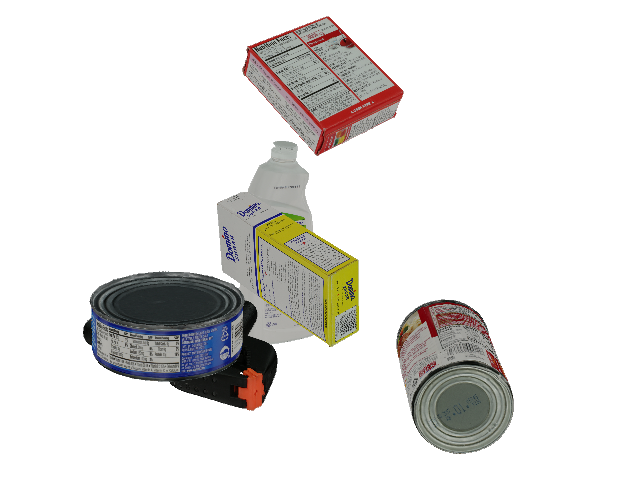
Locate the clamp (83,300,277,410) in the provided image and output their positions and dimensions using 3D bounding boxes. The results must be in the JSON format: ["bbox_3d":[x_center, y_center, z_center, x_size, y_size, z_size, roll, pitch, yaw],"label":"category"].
[{"bbox_3d":[-0.089,0.092,0.909,0.164,0.036,0.210,-9,16,-33],"label":"clamp"}]

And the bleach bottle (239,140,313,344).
[{"bbox_3d":[-0.047,0.001,1.325,0.102,0.251,0.068,-8,23,-34],"label":"bleach bottle"}]

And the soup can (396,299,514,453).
[{"bbox_3d":[0.090,0.091,0.728,0.068,0.068,0.102,0,20,-2],"label":"soup can"}]

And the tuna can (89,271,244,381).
[{"bbox_3d":[-0.086,0.047,0.601,0.086,0.034,0.086,2,18,-1],"label":"tuna can"}]

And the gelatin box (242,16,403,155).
[{"bbox_3d":[0.001,-0.109,0.739,0.073,0.089,0.030,-29,-25,-30],"label":"gelatin box"}]

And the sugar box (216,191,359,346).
[{"bbox_3d":[-0.034,0.026,1.089,0.048,0.093,0.176,-26,42,-31],"label":"sugar box"}]
